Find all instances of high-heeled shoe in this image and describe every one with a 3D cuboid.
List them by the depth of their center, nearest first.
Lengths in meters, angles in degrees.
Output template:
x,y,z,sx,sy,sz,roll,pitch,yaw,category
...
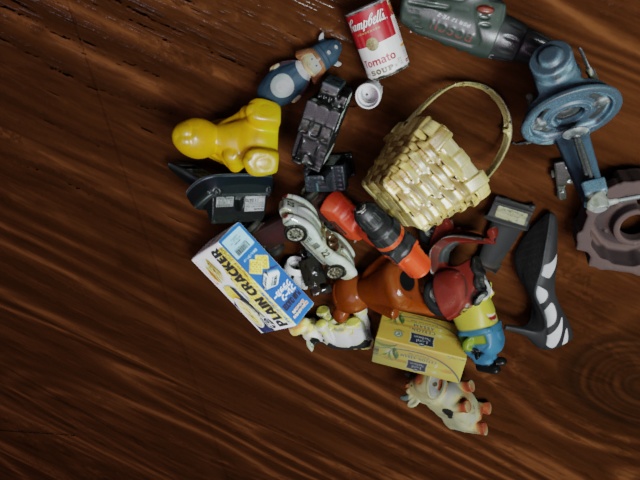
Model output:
x,y,z,sx,sy,sz,roll,pitch,yaw,category
0.405,0.078,0.921,0.145,0.086,0.248,7,112,-15,high-heeled shoe

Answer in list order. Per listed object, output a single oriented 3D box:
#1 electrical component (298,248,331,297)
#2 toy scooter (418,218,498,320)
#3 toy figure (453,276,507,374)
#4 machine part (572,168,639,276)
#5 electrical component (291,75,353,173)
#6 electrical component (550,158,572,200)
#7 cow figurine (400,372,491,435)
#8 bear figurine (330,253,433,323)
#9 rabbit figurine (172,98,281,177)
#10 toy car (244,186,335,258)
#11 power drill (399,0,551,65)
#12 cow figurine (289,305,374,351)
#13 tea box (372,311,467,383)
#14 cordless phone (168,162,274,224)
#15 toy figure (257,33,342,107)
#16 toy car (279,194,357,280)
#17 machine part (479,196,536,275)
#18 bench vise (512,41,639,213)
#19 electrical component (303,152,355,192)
x,y,z,sx,sy,sz,roll,pitch,yaw,category
-0.009,0.054,1.010,0.078,0.045,0.102,142,112,-67,electrical component
0.236,0.038,0.893,0.135,0.075,0.184,-13,75,38,toy scooter
0.276,0.144,0.957,0.089,0.082,0.180,-13,92,14,toy figure
0.483,-0.028,0.826,0.179,0.056,0.179,6,125,8,machine part
0.005,-0.191,0.858,0.058,0.115,0.134,21,119,0,electrical component
0.395,-0.109,0.839,0.063,0.021,0.093,-7,117,21,electrical component
0.247,0.315,1.071,0.127,0.085,0.194,-13,134,37,cow figurine
0.112,0.094,1.000,0.132,0.120,0.196,5,163,-33,bear figurine
-0.158,-0.173,0.896,0.173,0.162,0.121,-2,103,-16,rabbit figurine
-0.054,-0.035,1.001,0.202,0.053,0.089,-27,124,27,toy car
0.232,-0.354,0.725,0.232,0.086,0.207,14,129,12,power drill
0.023,0.187,1.097,0.167,0.068,0.098,-7,125,23,cow figurine
0.192,0.199,1.031,0.170,0.098,0.068,12,122,9,tea box
-0.187,-0.105,0.985,0.184,0.146,0.088,33,119,43,cordless phone
-0.031,-0.267,0.863,0.154,0.058,0.064,-29,136,27,toy figure
-0.002,-0.003,0.935,0.056,0.073,0.201,-29,127,21,toy car
0.308,-0.007,0.915,0.084,0.039,0.138,12,119,1,machine part
0.334,-0.138,0.710,0.129,0.240,0.223,-14,156,16,bench vise
0.012,-0.108,0.901,0.075,0.119,0.047,-2,118,15,electrical component
